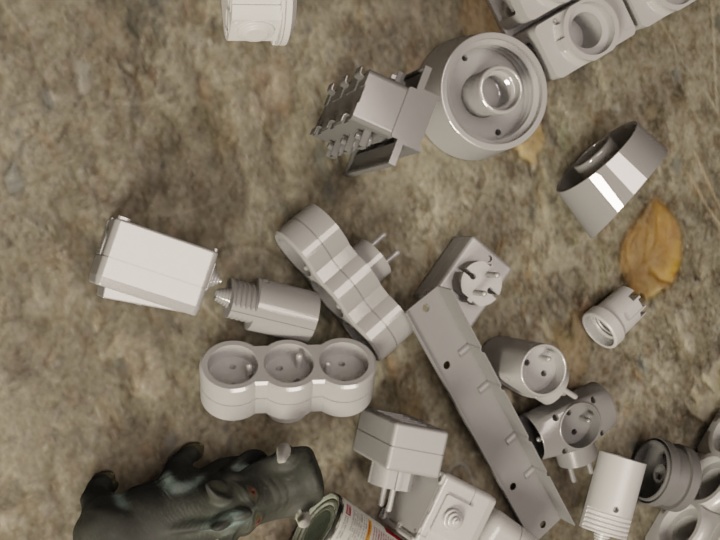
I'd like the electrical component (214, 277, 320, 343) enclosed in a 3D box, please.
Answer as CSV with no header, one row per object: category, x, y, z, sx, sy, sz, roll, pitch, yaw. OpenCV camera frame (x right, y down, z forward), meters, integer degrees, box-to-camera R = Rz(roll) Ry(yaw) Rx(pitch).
electrical component,-0.077,0.029,0.863,0.081,0.043,0.043,15,87,-19

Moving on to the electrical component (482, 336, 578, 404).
electrical component,0.152,0.090,0.925,0.079,0.077,0.043,32,81,-18

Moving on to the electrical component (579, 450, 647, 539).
electrical component,0.227,0.208,0.971,0.043,0.043,0.081,18,86,-18

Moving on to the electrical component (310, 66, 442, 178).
electrical component,0.008,-0.119,0.847,0.063,0.121,0.078,22,84,-16

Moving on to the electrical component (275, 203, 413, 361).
electrical component,0.000,0.000,0.883,0.074,0.052,0.138,-41,104,-14

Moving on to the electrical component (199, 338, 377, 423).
electrical component,-0.058,0.098,0.863,0.138,0.052,0.073,-1,137,-7

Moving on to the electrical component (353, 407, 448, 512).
electrical component,0.028,0.159,0.881,0.047,0.083,0.075,13,87,-19

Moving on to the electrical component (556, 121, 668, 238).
electrical component,0.222,-0.079,0.937,0.064,0.099,0.099,46,77,-8

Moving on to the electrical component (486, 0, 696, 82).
electrical component,0.213,-0.253,0.946,0.186,0.060,0.105,-32,101,-16

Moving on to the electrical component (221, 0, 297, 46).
electrical component,-0.079,-0.216,0.838,0.051,0.080,0.080,-3,92,-13

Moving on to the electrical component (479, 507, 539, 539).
electrical component,0.101,0.252,0.923,0.059,0.054,0.095,38,79,-16

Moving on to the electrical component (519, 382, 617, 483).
electrical component,0.189,0.150,0.956,0.077,0.044,0.079,-21,103,-18

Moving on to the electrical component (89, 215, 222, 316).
electrical component,-0.154,0.003,0.826,0.096,0.062,0.061,19,85,-18

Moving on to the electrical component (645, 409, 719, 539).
electrical component,0.337,0.206,0.984,0.062,0.089,0.150,36,80,-16

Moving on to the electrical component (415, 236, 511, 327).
electrical component,0.094,0.011,0.903,0.047,0.077,0.065,39,79,-16

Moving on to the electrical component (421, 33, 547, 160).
electrical component,0.107,-0.149,0.912,0.108,0.060,0.108,-1,92,-19

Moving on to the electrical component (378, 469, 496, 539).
electrical component,0.069,0.200,0.888,0.061,0.096,0.061,30,82,-17

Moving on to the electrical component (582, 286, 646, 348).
electrical component,0.231,0.042,0.971,0.046,0.040,0.040,-38,103,-21
